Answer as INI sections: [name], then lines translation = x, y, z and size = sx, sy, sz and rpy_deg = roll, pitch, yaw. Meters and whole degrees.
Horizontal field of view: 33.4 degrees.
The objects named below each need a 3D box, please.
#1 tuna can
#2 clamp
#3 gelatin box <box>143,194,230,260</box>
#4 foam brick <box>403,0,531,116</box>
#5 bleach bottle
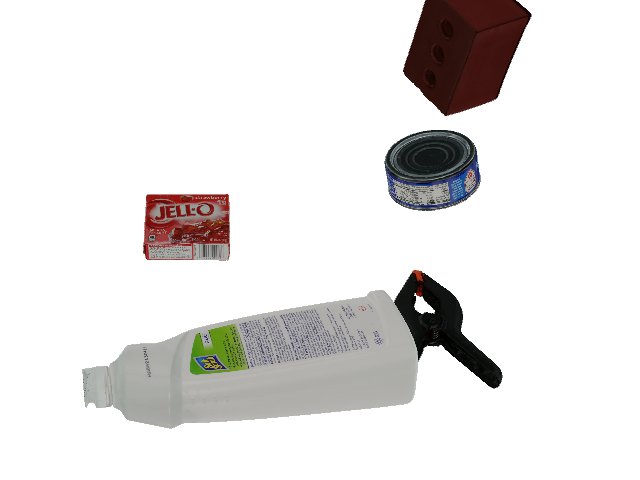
[tuna can]
translation = 0.102, -0.066, 0.977
size = 0.086, 0.034, 0.086
rpy_deg = -9, 37, 6
[clamp]
translation = 0.132, 0.102, 1.170
size = 0.120, 0.171, 0.039
rpy_deg = 6, -44, -5
[gelatin box]
translation = -0.140, -0.015, 1.119
size = 0.089, 0.073, 0.030
rpy_deg = 0, -44, -6
[foam brick]
translation = 0.099, -0.134, 0.732
size = 0.051, 0.053, 0.078
rpy_deg = -23, -31, -29
[bleach bottle]
translation = -0.057, 0.096, 0.830
size = 0.250, 0.068, 0.103
rpy_deg = -5, 29, -14
